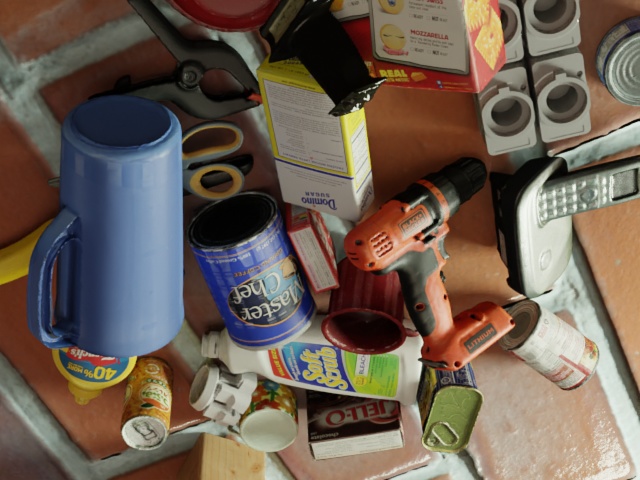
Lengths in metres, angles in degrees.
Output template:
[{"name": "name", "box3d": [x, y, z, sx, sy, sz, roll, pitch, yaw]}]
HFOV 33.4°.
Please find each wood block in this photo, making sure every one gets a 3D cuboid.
[{"name": "wood block", "box3d": [-0.123, 0.343, 1.282, 0.090, 0.206, 0.091, 21, 120, -16]}]

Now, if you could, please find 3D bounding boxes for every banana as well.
[{"name": "banana", "box3d": [-0.339, 0.019, 1.147, 0.198, 0.037, 0.069, -17, 157, 10]}]

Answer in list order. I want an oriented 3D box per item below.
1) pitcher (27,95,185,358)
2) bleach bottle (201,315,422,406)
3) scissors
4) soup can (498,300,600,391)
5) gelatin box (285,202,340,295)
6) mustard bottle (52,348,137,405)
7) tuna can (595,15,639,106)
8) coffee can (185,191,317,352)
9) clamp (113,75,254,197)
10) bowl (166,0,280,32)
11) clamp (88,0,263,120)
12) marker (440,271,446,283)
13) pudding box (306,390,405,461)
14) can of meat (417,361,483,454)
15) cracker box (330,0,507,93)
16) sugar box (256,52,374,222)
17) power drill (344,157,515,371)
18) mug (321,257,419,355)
[{"name": "pitcher", "box3d": [-0.200, -0.009, 1.026, 0.145, 0.149, 0.243, 5, 128, -5]}, {"name": "bleach bottle", "box3d": [-0.011, 0.134, 1.237, 0.250, 0.068, 0.103, 3, 123, -2]}, {"name": "scissors", "box3d": [-0.165, -0.060, 1.085, 0.202, 0.016, 0.096, -22, 121, 8]}, {"name": "soup can", "box3d": [0.264, 0.122, 1.237, 0.102, 0.068, 0.069, 34, 116, -22]}, {"name": "gelatin box", "box3d": [-0.007, 0.002, 1.140, 0.030, 0.073, 0.089, -19, 122, 9]}, {"name": "mustard bottle", "box3d": [-0.253, 0.113, 1.212, 0.096, 0.058, 0.192, 14, 122, -11]}, {"name": "tuna can", "box3d": [0.320, -0.177, 1.061, 0.086, 0.034, 0.086, -1, 124, -2]}, {"name": "coffee can", "box3d": [-0.072, 0.034, 1.141, 0.103, 0.103, 0.140, -15, 123, 7]}, {"name": "clamp", "box3d": [-0.196, -0.062, 1.111, 0.210, 0.036, 0.164, -42, 115, 18]}, {"name": "bowl", "box3d": [-0.080, -0.256, 0.977, 0.162, 0.055, 0.162, -2, 124, -2]}, {"name": "clamp", "box3d": [-0.138, -0.155, 1.040, 0.171, 0.039, 0.120, 25, 110, -22]}, {"name": "marker", "box3d": [0.086, 0.025, 1.194, 0.121, 0.020, 0.020, 20, 120, -15]}, {"name": "pudding box", "box3d": [0.041, 0.213, 1.274, 0.113, 0.090, 0.039, -12, 124, 5]}, {"name": "can of meat", "box3d": [0.150, 0.186, 1.264, 0.057, 0.084, 0.102, 7, 123, -8]}, {"name": "cracker box", "box3d": [0.066, -0.242, 0.943, 0.164, 0.072, 0.213, 10, 131, 34]}, {"name": "sugar box", "box3d": [-0.001, -0.101, 1.050, 0.093, 0.048, 0.176, 17, 145, 22]}, {"name": "power drill", "box3d": [0.131, 0.026, 1.114, 0.184, 0.057, 0.187, -33, 105, -21]}, {"name": "mug", "box3d": [0.063, 0.071, 1.172, 0.117, 0.081, 0.093, 15, 143, -8]}]
